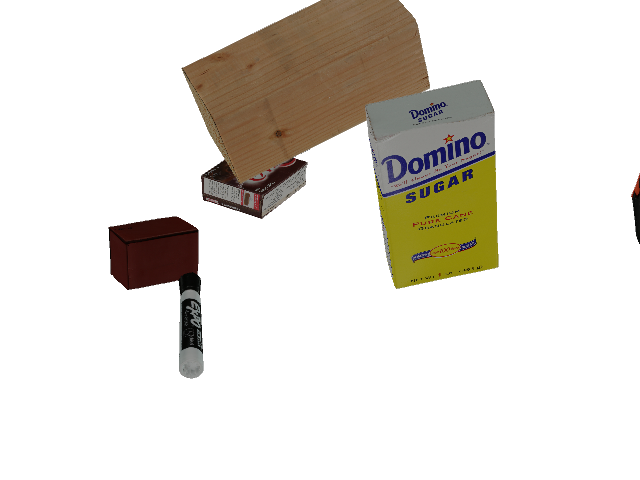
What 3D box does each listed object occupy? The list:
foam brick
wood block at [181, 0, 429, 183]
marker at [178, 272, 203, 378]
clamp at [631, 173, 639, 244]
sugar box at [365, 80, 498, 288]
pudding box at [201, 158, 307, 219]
[{"bbox_3d":[-0.168,0.011,1.074,0.078,0.051,0.053,-11,22,-28],"label":"foam brick"},{"bbox_3d":[-0.012,-0.153,1.010,0.206,0.090,0.091,-27,-41,-6],"label":"wood block"},{"bbox_3d":[-0.104,0.064,0.855,0.020,0.020,0.121,0,33,-7],"label":"marker"},{"bbox_3d":[0.272,0.012,0.694,0.120,0.039,0.171,-3,46,-22],"label":"clamp"},{"bbox_3d":[0.092,-0.039,0.851,0.093,0.048,0.176,-13,-41,0],"label":"sugar box"},{"bbox_3d":[-0.081,-0.075,1.328,0.090,0.039,0.113,17,35,23],"label":"pudding box"}]
